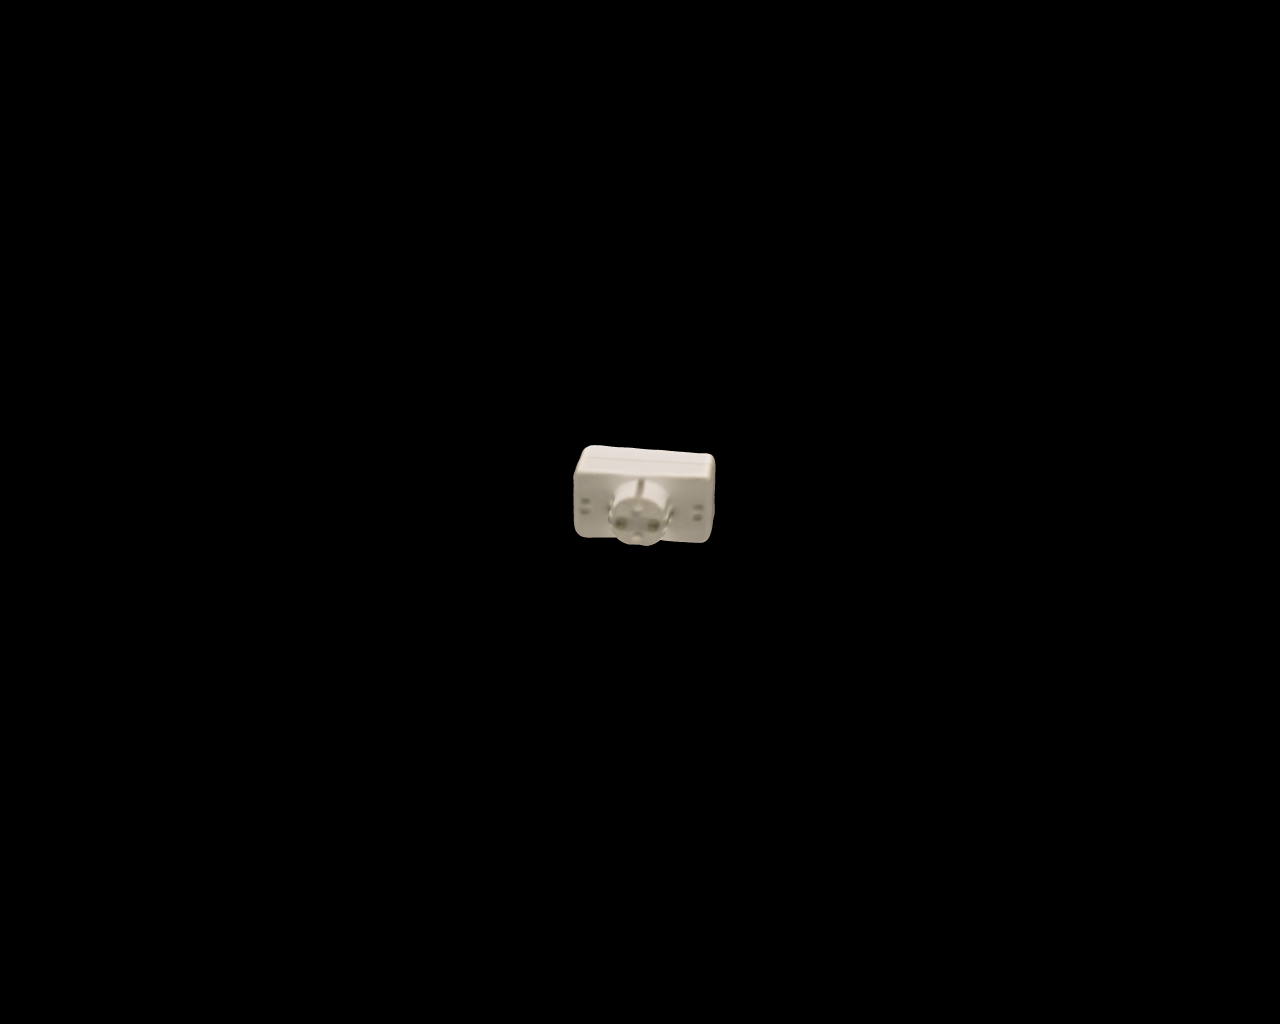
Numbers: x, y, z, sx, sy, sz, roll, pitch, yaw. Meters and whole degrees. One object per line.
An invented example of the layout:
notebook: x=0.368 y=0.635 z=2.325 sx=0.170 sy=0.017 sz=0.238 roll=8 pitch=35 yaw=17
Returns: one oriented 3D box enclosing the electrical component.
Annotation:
electrical component: x=0.001 y=-0.003 z=0.650 sx=0.083 sy=0.047 sz=0.076 roll=4 pitch=28 yaw=7
